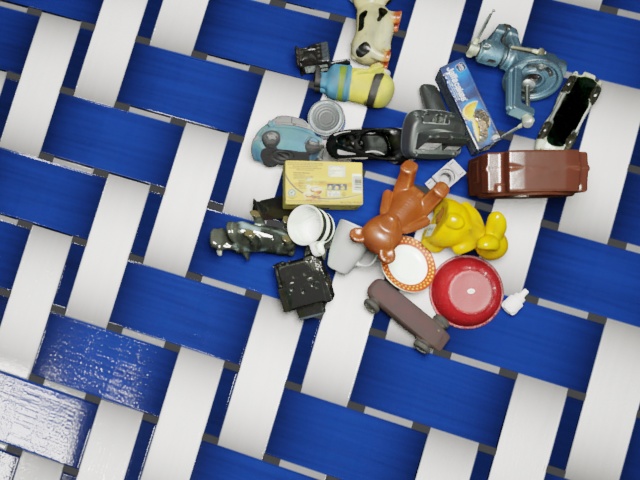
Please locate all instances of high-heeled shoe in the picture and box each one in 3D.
[{"bbox_3d":[0.136,-0.209,1.139,0.249,0.145,0.086,-8,86,2],"label":"high-heeled shoe"}]

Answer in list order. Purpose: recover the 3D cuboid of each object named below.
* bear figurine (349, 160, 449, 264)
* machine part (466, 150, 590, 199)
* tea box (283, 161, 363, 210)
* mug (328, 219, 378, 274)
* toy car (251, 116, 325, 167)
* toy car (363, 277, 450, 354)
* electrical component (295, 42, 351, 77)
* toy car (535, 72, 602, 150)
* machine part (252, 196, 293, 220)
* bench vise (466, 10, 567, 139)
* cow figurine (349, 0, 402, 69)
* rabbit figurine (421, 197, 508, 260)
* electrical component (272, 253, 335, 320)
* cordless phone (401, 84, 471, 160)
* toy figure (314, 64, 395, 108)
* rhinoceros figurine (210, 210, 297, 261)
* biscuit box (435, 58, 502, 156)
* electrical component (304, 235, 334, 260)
[{"bbox_3d":[0.159,-0.054,1.105,0.120,0.131,0.196,38,49,14],"label":"bear figurine"},{"bbox_3d":[0.410,-0.127,1.079,0.202,0.201,0.087,-2,92,-1],"label":"machine part"},{"bbox_3d":[0.004,-0.117,1.166,0.170,0.068,0.098,2,83,-8],"label":"tea box"},{"bbox_3d":[0.071,0.024,1.166,0.110,0.081,0.107,28,99,8],"label":"mug"},{"bbox_3d":[-0.070,-0.223,1.184,0.162,0.109,0.103,2,68,-4],"label":"toy car"},{"bbox_3d":[0.187,0.160,1.155,0.202,0.053,0.089,39,69,5],"label":"toy car"},{"bbox_3d":[0.007,-0.406,1.203,0.119,0.075,0.047,-8,86,8],"label":"electrical component"},{"bbox_3d":[0.535,-0.269,1.157,0.074,0.056,0.201,28,87,12],"label":"toy car"},{"bbox_3d":[-0.082,-0.069,1.204,0.139,0.039,0.084,-1,91,3],"label":"machine part"},{"bbox_3d":[0.412,-0.339,1.123,0.223,0.129,0.240,18,62,-16],"label":"bench vise"},{"bbox_3d":[0.115,-0.487,1.199,0.127,0.085,0.194,13,88,0],"label":"cow figurine"},{"bbox_3d":[0.324,-0.017,1.122,0.173,0.162,0.122,28,76,-11],"label":"rabbit figurine"},{"bbox_3d":[-0.031,0.101,1.167,0.115,0.058,0.134,-17,92,11],"label":"electrical component"},{"bbox_3d":[0.228,-0.264,1.146,0.146,0.088,0.184,-3,66,-26],"label":"cordless phone"},{"bbox_3d":[0.075,-0.340,1.190,0.180,0.082,0.089,3,100,0],"label":"toy figure"},{"bbox_3d":[-0.144,-0.005,1.174,0.190,0.112,0.073,4,56,-9],"label":"rhinoceros figurine"},{"bbox_3d":[0.321,-0.289,1.173,0.059,0.063,0.202,-24,84,1],"label":"biscuit box"},{"bbox_3d":[-0.002,-0.004,1.199,0.063,0.021,0.094,11,87,6],"label":"electrical component"}]
